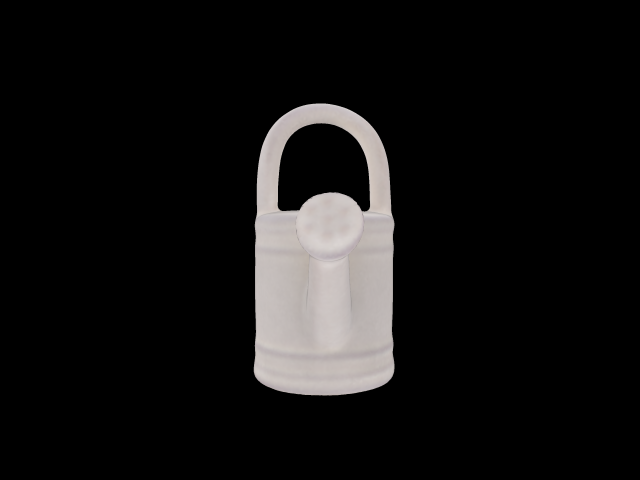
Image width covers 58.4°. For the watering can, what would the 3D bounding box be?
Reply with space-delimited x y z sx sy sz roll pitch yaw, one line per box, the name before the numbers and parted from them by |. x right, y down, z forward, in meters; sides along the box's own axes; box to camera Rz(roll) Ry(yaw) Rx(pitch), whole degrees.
watering can | 0.006 0.001 0.400 0.101 0.194 0.172 -2 4 -23
